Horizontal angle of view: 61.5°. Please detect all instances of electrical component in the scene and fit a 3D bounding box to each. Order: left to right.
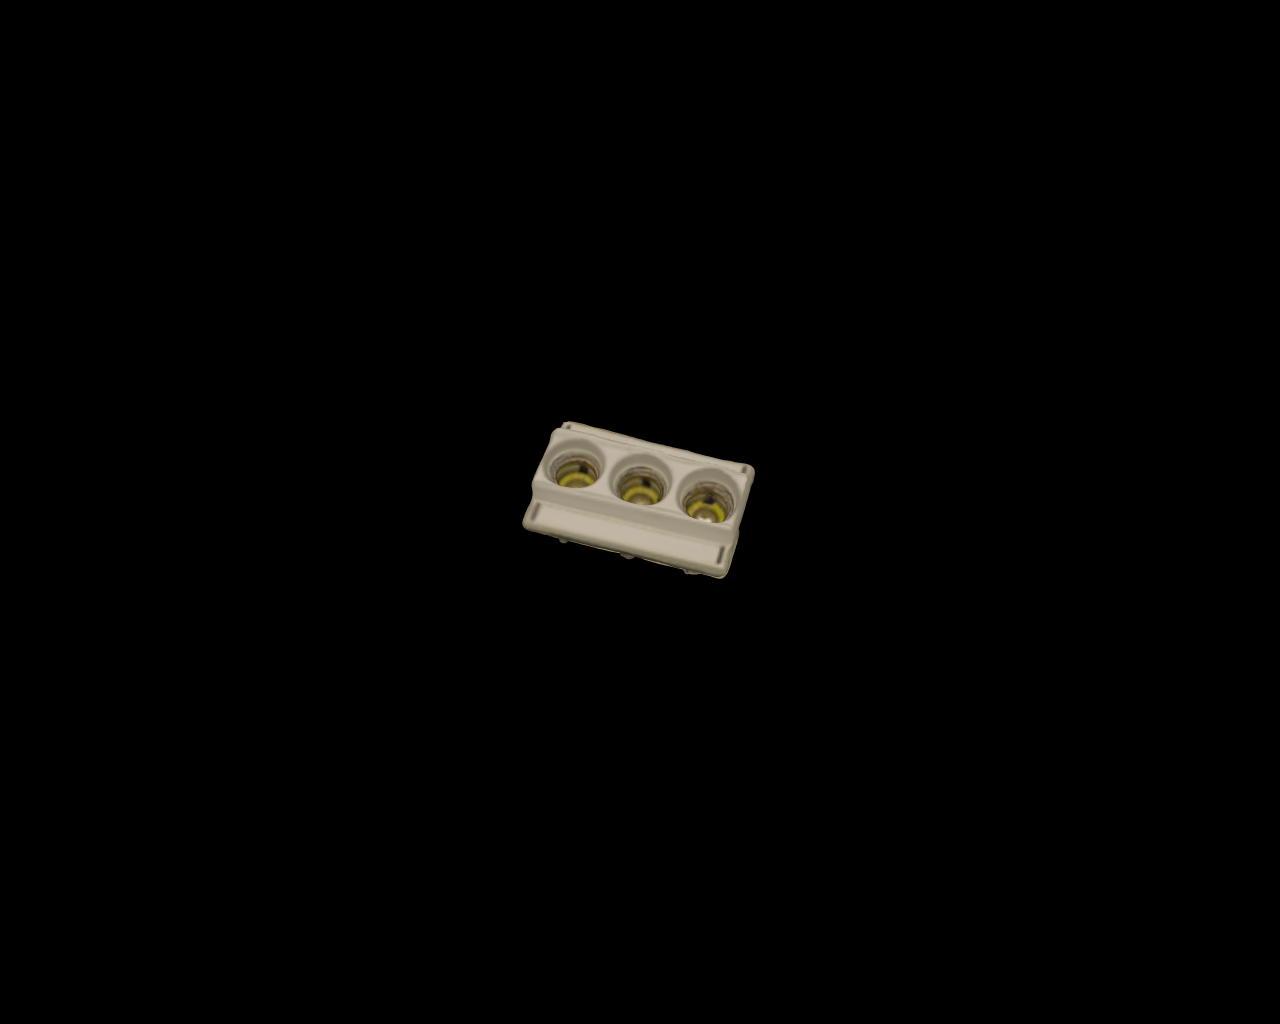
[{"bbox_3d":[0.001,-0.003,0.650,0.121,0.079,0.063,14,-32,9],"label":"electrical component"}]
